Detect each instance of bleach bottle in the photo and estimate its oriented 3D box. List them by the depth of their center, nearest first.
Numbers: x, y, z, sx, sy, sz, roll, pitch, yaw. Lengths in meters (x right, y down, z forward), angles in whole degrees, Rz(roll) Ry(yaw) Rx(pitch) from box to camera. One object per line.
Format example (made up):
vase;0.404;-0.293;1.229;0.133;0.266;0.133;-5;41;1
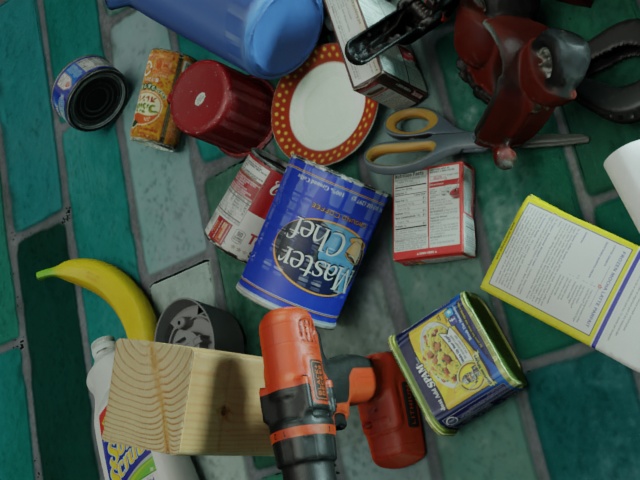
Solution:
bleach bottle;-0.195;0.216;1.123;0.103;0.068;0.251;-40;59;21

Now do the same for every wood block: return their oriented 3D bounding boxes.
wood block;-0.089;0.147;0.977;0.090;0.205;0.091;3;82;34

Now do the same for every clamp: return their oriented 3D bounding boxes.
clamp;0.294;-0.152;0.883;0.210;0.036;0.164;8;75;38
clamp;0.094;-0.210;0.948;0.120;0.171;0.039;-33;94;31

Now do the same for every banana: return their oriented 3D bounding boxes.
banana;-0.229;0.070;1.180;0.198;0.037;0.069;33;72;32

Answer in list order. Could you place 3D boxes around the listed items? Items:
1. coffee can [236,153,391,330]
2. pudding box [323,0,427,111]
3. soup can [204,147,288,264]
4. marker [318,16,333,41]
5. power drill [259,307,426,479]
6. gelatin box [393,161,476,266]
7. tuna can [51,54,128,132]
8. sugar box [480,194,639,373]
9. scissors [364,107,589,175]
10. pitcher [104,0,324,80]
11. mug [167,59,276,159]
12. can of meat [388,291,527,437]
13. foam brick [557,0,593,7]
coffee can;-0.007;0.001;1.014;0.103;0.102;0.140;26;95;35
pudding box;0.052;-0.186;1.019;0.039;0.089;0.113;-30;66;28
soup can;-0.065;-0.034;1.081;0.069;0.068;0.102;38;102;33
marker;0.034;-0.235;1.085;0.121;0.020;0.020;-26;67;27
power drill;0.022;0.156;0.913;0.057;0.187;0.184;-18;69;28
gelatin box;0.106;-0.024;0.988;0.073;0.030;0.089;-8;73;33
tuna can;-0.265;-0.168;1.232;0.034;0.086;0.086;40;103;31
sugar box;0.231;0.039;0.883;0.176;0.048;0.093;30;98;31
scissors;0.139;-0.101;0.984;0.202;0.016;0.096;-10;43;12
pitcher;-0.103;-0.270;1.114;0.243;0.144;0.149;37;118;35
mug;-0.112;-0.142;1.126;0.117;0.081;0.093;14;88;35
can of meat;0.121;0.107;0.936;0.084;0.057;0.102;-37;63;20
foam brick;0.223;-0.254;0.942;0.051;0.052;0.078;28;97;34
